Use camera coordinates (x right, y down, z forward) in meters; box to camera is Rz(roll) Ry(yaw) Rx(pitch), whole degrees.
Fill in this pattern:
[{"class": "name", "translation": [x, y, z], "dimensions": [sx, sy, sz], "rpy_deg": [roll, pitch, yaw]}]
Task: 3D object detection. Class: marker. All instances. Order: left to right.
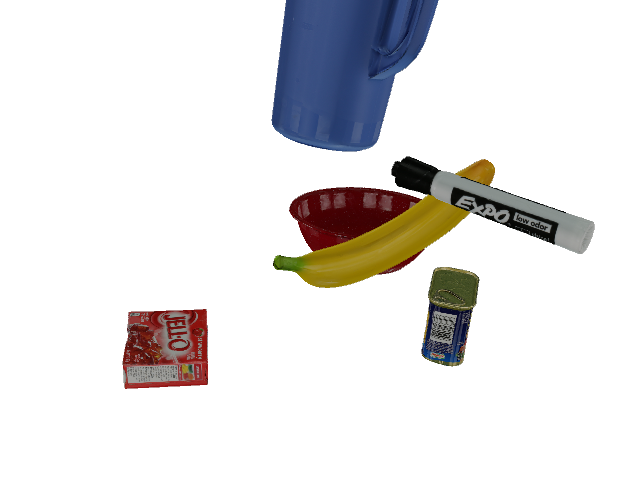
[{"class": "marker", "translation": [0.094, -0.022, 0.599], "dimensions": [0.121, 0.020, 0.020], "rpy_deg": [23, 11, 27]}]

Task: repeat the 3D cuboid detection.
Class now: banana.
[{"class": "banana", "translation": [0.061, -0.005, 0.893], "dimensions": [0.198, 0.037, 0.069], "rpy_deg": [-27, -22, 9]}]

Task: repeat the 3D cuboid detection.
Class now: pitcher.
[{"class": "pitcher", "translation": [0.032, -0.210, 1.013], "dimensions": [0.145, 0.243, 0.149], "rpy_deg": [11, 18, 0]}]

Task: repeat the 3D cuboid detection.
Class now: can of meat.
[{"class": "can of meat", "translation": [0.156, 0.092, 1.296], "dimensions": [0.057, 0.084, 0.102], "rpy_deg": [10, 25, 7]}]

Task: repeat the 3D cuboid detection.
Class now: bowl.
[{"class": "bowl", "translation": [0.047, -0.006, 1.118], "dimensions": [0.162, 0.055, 0.162], "rpy_deg": [3, 20, -1]}]

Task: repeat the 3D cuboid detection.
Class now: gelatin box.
[{"class": "gelatin box", "translation": [-0.137, 0.095, 0.955], "dimensions": [0.073, 0.030, 0.089], "rpy_deg": [-2, 28, -5]}]
